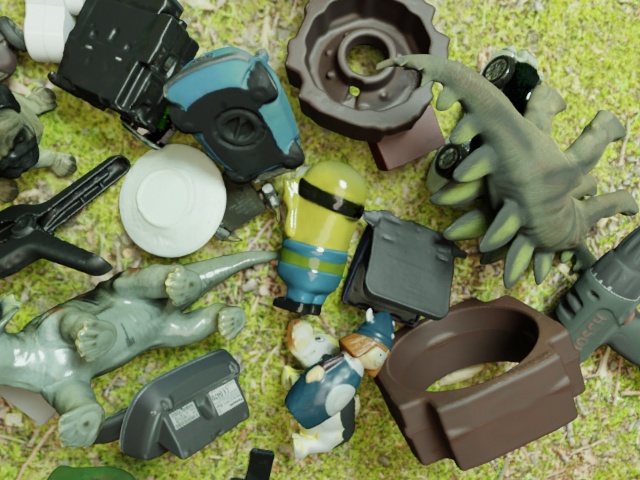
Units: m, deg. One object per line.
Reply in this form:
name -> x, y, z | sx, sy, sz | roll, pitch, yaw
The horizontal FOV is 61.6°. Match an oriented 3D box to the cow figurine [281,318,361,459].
cow figurine -> 0.004, 0.175, 0.659 | 0.098, 0.068, 0.167 | -3, 102, -13

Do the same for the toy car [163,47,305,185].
toy car -> -0.078, -0.138, 0.555 | 0.109, 0.103, 0.161 | -17, 141, 18

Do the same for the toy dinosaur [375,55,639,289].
toy dinosaur -> 0.225, -0.062, 0.583 | 0.198, 0.105, 0.470 | -48, 125, -2

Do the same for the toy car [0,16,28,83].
toy car -> -0.383, -0.250, 0.543 | 0.089, 0.053, 0.202 | -31, 96, 1

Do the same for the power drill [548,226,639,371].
power drill -> 0.397, 0.098, 0.664 | 0.207, 0.086, 0.232 | 20, 122, -22

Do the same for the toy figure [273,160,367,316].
toy figure -> 0.001, -0.001, 0.619 | 0.089, 0.082, 0.180 | 11, 90, 19

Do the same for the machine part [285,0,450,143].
machine part -> 0.050, -0.194, 0.589 | 0.179, 0.056, 0.179 | 0, 80, 0

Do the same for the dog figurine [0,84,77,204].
dog figurine -> -0.342, -0.093, 0.509 | 0.172, 0.191, 0.121 | -25, 101, -2

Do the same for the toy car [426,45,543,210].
toy car -> 0.199, -0.132, 0.643 | 0.073, 0.056, 0.201 | 26, 93, -28

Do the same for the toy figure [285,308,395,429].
toy figure -> 0.031, 0.142, 0.599 | 0.154, 0.064, 0.058 | -42, 71, -6

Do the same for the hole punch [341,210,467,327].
hole punch -> 0.095, 0.040, 0.652 | 0.142, 0.092, 0.116 | 20, 64, -8

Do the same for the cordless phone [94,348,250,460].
cordless phone -> -0.189, 0.202, 0.630 | 0.184, 0.146, 0.088 | -25, 85, 33

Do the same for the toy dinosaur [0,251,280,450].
toy dinosaur -> -0.219, 0.085, 0.566 | 0.405, 0.192, 0.131 | -22, 115, -50

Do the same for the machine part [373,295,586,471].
machine part -> 0.171, 0.152, 0.610 | 0.201, 0.201, 0.087 | -22, 104, -5

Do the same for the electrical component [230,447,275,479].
electrical component -> -0.081, 0.331, 0.682 | 0.075, 0.048, 0.119 | 15, 98, -11

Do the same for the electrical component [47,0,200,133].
electrical component -> -0.195, -0.193, 0.548 | 0.115, 0.058, 0.134 | 24, 87, 18

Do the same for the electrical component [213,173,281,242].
electrical component -> -0.092, -0.043, 0.624 | 0.102, 0.045, 0.078 | -27, 103, -3

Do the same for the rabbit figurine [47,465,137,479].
rabbit figurine -> -0.247, 0.357, 0.647 | 0.159, 0.121, 0.170 | -9, 118, -13
